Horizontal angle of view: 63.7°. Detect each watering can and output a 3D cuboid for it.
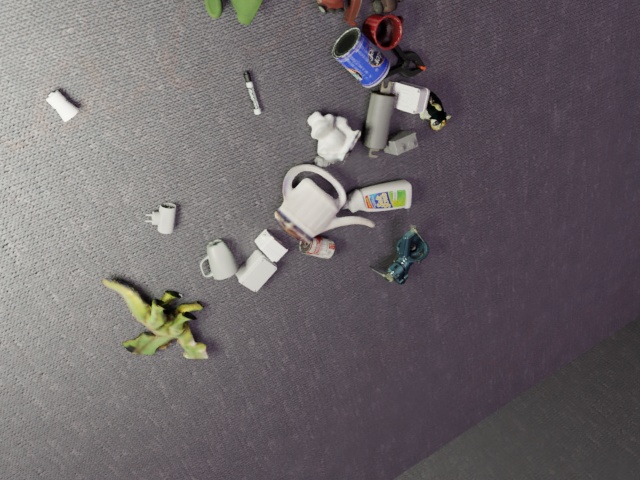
[{"bbox_3d":[0.005,-0.081,1.617,0.344,0.105,0.224,41,92,-25],"label":"watering can"}]

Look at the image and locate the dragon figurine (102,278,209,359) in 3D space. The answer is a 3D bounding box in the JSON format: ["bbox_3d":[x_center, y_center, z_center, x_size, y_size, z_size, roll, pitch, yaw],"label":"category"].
[{"bbox_3d":[-0.502,0.263,1.545,0.407,0.124,0.240,28,108,-28],"label":"dragon figurine"}]

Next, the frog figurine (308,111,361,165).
[{"bbox_3d":[0.030,-0.312,1.544,0.159,0.124,0.135,31,110,0],"label":"frog figurine"}]
